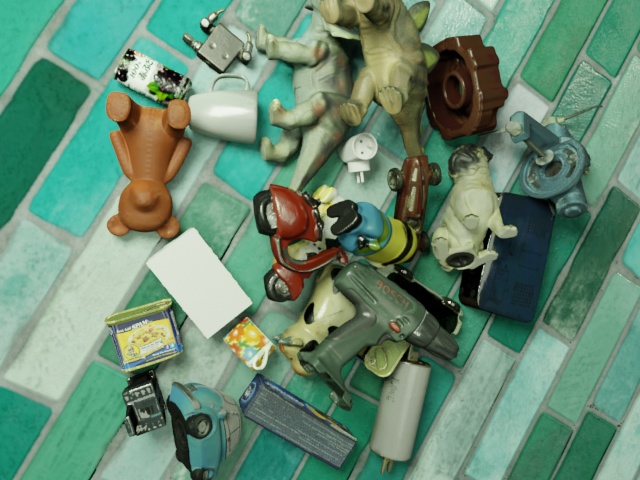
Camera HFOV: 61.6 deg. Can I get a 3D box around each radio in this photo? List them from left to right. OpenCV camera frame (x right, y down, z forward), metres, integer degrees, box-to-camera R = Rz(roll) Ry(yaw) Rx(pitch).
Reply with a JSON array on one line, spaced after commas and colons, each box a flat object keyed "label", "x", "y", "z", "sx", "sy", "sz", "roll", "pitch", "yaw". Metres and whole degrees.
[{"label": "radio", "x": 0.347, "y": 0.028, "z": 1.000, "sx": 0.131, "sy": 0.073, "sz": 0.229, "roll": 13, "pitch": 87, "yaw": -15}]

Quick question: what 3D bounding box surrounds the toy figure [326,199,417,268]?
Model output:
[{"label": "toy figure", "x": 0.084, "y": -0.008, "z": 0.823, "sx": 0.180, "sy": 0.089, "sz": 0.082, "roll": 32, "pitch": 62, "yaw": -53}]

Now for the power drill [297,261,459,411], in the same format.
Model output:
[{"label": "power drill", "x": 0.084, "y": 0.161, "z": 0.828, "sx": 0.207, "sy": 0.086, "sz": 0.232, "roll": -44, "pitch": 92, "yaw": -15}]

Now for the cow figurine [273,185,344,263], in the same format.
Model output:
[{"label": "cow figurine", "x": -0.003, "y": -0.002, "z": 0.901, "sx": 0.098, "sy": 0.068, "sz": 0.167, "roll": 38, "pitch": 83, "yaw": -20}]

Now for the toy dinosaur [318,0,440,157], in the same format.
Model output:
[{"label": "toy dinosaur", "x": 0.114, "y": -0.257, "z": 0.813, "sx": 0.198, "sy": 0.105, "sz": 0.470, "roll": -50, "pitch": 138, "yaw": -37}]

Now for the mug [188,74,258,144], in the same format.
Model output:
[{"label": "mug", "x": -0.152, "y": -0.207, "z": 0.841, "sx": 0.107, "sy": 0.081, "sz": 0.109, "roll": 0, "pitch": 92, "yaw": -10}]

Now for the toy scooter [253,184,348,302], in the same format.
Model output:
[{"label": "toy scooter", "x": -0.027, "y": 0.000, "z": 0.819, "sx": 0.135, "sy": 0.075, "sz": 0.183, "roll": -10, "pitch": 102, "yaw": -10}]

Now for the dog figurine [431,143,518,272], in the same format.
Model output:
[{"label": "dog figurine", "x": 0.253, "y": -0.058, "z": 0.961, "sx": 0.121, "sy": 0.172, "sz": 0.191, "roll": 22, "pitch": 45, "yaw": -25}]

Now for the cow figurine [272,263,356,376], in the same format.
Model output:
[{"label": "cow figurine", "x": 0.002, "y": 0.133, "z": 0.897, "sx": 0.127, "sy": 0.085, "sz": 0.195, "roll": 22, "pitch": 83, "yaw": -14}]

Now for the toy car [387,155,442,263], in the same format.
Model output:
[{"label": "toy car", "x": 0.154, "y": -0.046, "z": 0.911, "sx": 0.089, "sy": 0.053, "sz": 0.201, "roll": -7, "pitch": 126, "yaw": -16}]

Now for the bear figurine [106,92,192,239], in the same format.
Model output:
[{"label": "bear figurine", "x": -0.257, "y": -0.101, "z": 0.792, "sx": 0.120, "sy": 0.132, "sz": 0.195, "roll": 7, "pitch": 84, "yaw": -13}]

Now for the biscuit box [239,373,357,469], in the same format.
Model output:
[{"label": "biscuit box", "x": -0.038, "y": 0.304, "z": 0.906, "sx": 0.202, "sy": 0.059, "sz": 0.063, "roll": 36, "pitch": 85, "yaw": -15}]

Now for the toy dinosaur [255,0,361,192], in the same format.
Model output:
[{"label": "toy dinosaur", "x": -0.001, "y": -0.237, "z": 0.869, "sx": 0.192, "sy": 0.131, "sz": 0.404, "roll": -4, "pitch": 100, "yaw": -16}]

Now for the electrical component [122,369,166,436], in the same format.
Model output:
[{"label": "electrical component", "x": -0.265, "y": 0.249, "z": 0.807, "sx": 0.048, "sy": 0.119, "sz": 0.074, "roll": -18, "pitch": 95, "yaw": -14}]

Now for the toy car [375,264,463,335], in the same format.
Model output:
[{"label": "toy car", "x": 0.173, "y": 0.110, "z": 0.962, "sx": 0.201, "sy": 0.056, "sz": 0.073, "roll": 34, "pitch": 77, "yaw": -16}]

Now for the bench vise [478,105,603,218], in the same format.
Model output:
[{"label": "bench vise", "x": 0.402, "y": -0.162, "z": 0.950, "sx": 0.240, "sy": 0.129, "sz": 0.223, "roll": 26, "pitch": 63, "yaw": -32}]

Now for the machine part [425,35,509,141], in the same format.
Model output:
[{"label": "machine part", "x": 0.238, "y": -0.255, "z": 0.907, "sx": 0.056, "sy": 0.179, "sz": 0.179, "roll": -16, "pitch": 97, "yaw": -19}]

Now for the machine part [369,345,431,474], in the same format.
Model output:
[{"label": "machine part", "x": 0.142, "y": 0.293, "z": 0.948, "sx": 0.079, "sy": 0.079, "sz": 0.243, "roll": 14, "pitch": 90, "yaw": -16}]

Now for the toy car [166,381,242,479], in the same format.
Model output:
[{"label": "toy car", "x": -0.174, "y": 0.294, "z": 0.847, "sx": 0.103, "sy": 0.109, "sz": 0.161, "roll": -15, "pitch": 106, "yaw": -33}]

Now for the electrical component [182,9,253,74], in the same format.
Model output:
[{"label": "electrical component", "x": -0.155, "y": -0.311, "z": 0.851, "sx": 0.102, "sy": 0.045, "sz": 0.078, "roll": 43, "pitch": 79, "yaw": -14}]
